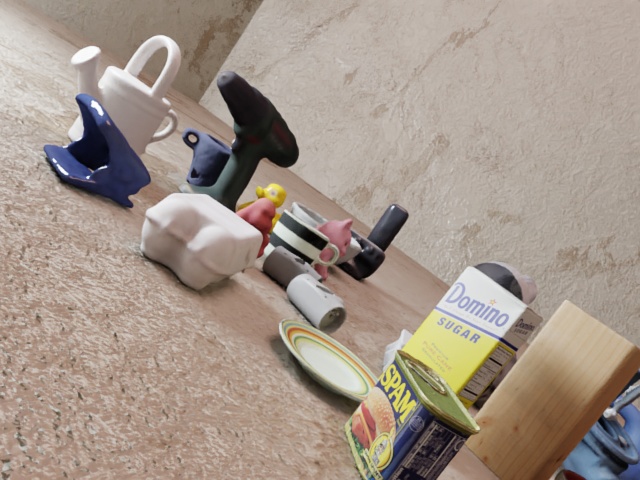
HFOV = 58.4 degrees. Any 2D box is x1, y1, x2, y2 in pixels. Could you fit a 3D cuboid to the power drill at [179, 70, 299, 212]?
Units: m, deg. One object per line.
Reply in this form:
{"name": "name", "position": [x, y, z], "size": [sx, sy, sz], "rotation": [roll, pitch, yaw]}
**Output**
{"name": "power drill", "position": [-0.135, -0.143, 0.946], "size": [0.075, 0.208, 0.230], "rotation": [39, 8, 31]}

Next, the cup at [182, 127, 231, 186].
{"name": "cup", "position": [-0.208, -0.138, 1.028], "size": [0.118, 0.095, 0.091], "rotation": [31, 8, -25]}

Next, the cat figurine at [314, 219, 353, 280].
{"name": "cat figurine", "position": [0.009, 0.004, 1.002], "size": [0.067, 0.117, 0.128], "rotation": [38, 8, 25]}

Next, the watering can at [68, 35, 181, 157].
{"name": "watering can", "position": [-0.268, -0.205, 0.812], "size": [0.100, 0.194, 0.173], "rotation": [37, 8, 15]}

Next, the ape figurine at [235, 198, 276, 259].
{"name": "ape figurine", "position": [-0.094, -0.016, 0.775], "size": [0.078, 0.092, 0.076], "rotation": [29, 9, -39]}

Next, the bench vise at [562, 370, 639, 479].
{"name": "bench vise", "position": [0.404, 0.239, 0.853], "size": [0.122, 0.219, 0.206], "rotation": [29, 9, -39]}

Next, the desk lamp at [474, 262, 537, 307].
{"name": "desk lamp", "position": [0.310, 0.146, 1.051], "size": [0.117, 0.213, 0.204], "rotation": [39, 9, 32]}

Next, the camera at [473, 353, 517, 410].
{"name": "camera", "position": [0.229, 0.186, 0.880], "size": [0.137, 0.101, 0.142], "rotation": [28, 10, -41]}

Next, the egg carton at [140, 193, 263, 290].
{"name": "egg carton", "position": [-0.124, 0.001, 0.622], "size": [0.107, 0.069, 0.150], "rotation": [35, 7, 3]}

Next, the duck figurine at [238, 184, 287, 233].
{"name": "duck figurine", "position": [-0.095, -0.064, 1.096], "size": [0.105, 0.086, 0.077], "rotation": [28, 10, -43]}

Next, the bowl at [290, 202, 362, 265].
{"name": "bowl", "position": [-0.003, -0.001, 1.142], "size": [0.167, 0.074, 0.167], "rotation": [34, 7, -5]}

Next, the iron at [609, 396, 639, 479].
{"name": "iron", "position": [0.457, 0.303, 0.983], "size": [0.258, 0.141, 0.119], "rotation": [36, 7, 9]}

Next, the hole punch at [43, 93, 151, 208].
{"name": "hole punch", "position": [-0.247, -0.105, 0.664], "size": [0.101, 0.091, 0.108], "rotation": [26, 11, -49]}

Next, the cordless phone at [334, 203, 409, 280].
{"name": "cordless phone", "position": [0.097, -0.018, 1.265], "size": [0.147, 0.185, 0.094], "rotation": [34, 7, -3]}

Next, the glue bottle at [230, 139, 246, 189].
{"name": "glue bottle", "position": [-0.152, -0.159, 1.105], "size": [0.078, 0.173, 0.037], "rotation": [35, 7, 3]}
